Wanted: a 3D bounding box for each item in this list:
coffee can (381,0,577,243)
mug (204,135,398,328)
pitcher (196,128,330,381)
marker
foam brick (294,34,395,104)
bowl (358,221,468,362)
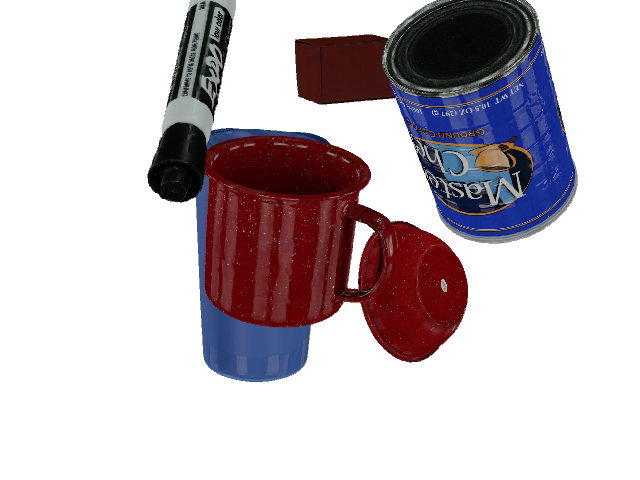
[{"bbox_3d":[0.111,-0.081,0.722,0.103,0.102,0.140,0,-41,26],"label":"coffee can"},{"bbox_3d":[-0.011,-0.002,0.588,0.117,0.081,0.093,16,26,22],"label":"mug"},{"bbox_3d":[-0.063,0.016,1.055,0.148,0.243,0.145,-14,24,-41],"label":"pitcher"},{"bbox_3d":[-0.046,-0.057,0.395,0.020,0.020,0.121,0,43,3],"label":"marker"},{"bbox_3d":[0.023,-0.150,0.935,0.078,0.051,0.053,-8,20,-23],"label":"foam brick"},{"bbox_3d":[0.116,0.054,1.191,0.055,0.162,0.161,-12,-9,43],"label":"bowl"}]
